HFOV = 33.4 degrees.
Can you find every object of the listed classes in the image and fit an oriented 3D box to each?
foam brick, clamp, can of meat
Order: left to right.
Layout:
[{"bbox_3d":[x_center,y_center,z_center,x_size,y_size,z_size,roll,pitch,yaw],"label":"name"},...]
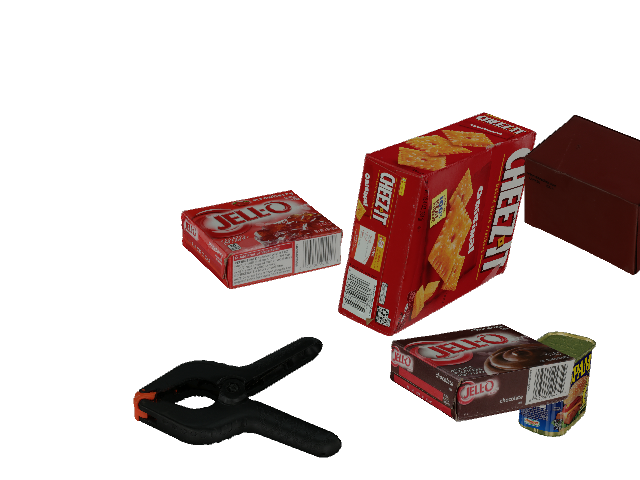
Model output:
[{"bbox_3d":[-0.068,0.126,0.896,0.171,0.039,0.120,6,37,-4],"label":"clamp"},{"bbox_3d":[0.254,0.154,1.151,0.058,0.084,0.101,11,17,32],"label":"can of meat"},{"bbox_3d":[0.162,-0.028,0.612,0.051,0.053,0.078,-36,48,-27],"label":"foam brick"}]

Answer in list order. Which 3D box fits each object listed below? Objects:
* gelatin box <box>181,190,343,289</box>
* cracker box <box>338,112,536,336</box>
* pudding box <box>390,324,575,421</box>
[{"bbox_3d":[-0.041,-0.003,0.728,0.089,0.030,0.073,-12,30,-28],"label":"gelatin box"},{"bbox_3d":[0.116,-0.020,1.023,0.072,0.164,0.213,26,30,31],"label":"cracker box"},{"bbox_3d":[0.124,0.100,0.824,0.113,0.039,0.090,-3,16,-30],"label":"pudding box"}]
